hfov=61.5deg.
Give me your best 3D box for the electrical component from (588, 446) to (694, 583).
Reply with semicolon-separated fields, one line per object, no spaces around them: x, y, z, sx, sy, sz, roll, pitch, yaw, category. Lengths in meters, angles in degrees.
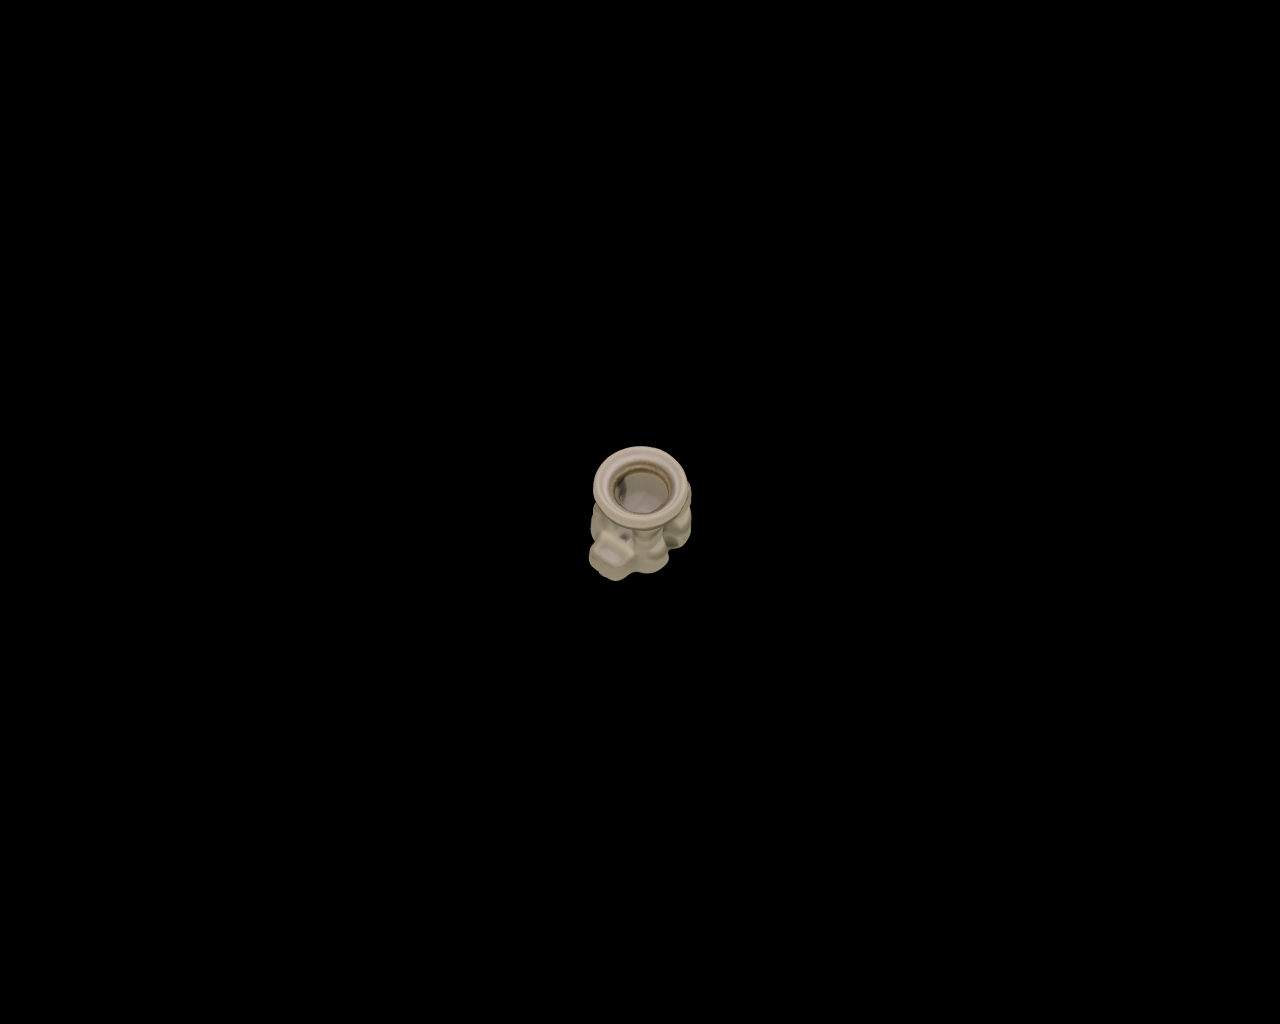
0.001;-0.003;0.650;0.058;0.078;0.056;33;-28;20;electrical component
